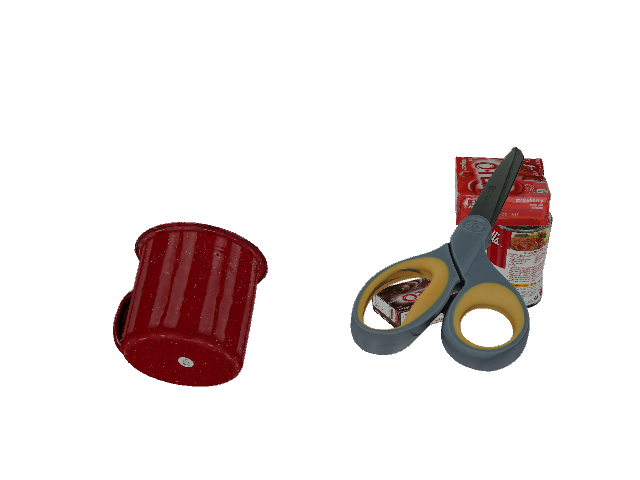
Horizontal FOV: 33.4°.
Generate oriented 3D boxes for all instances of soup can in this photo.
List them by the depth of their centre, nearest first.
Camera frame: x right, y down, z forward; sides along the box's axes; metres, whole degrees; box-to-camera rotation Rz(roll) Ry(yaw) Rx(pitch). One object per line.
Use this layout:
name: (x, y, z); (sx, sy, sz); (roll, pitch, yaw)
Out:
soup can: (0.217, 0.016, 1.181); (0.068, 0.102, 0.068); (0, 30, 0)

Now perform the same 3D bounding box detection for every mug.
mug: (-0.097, 0.049, 0.724); (0.117, 0.081, 0.093); (-13, -37, 31)

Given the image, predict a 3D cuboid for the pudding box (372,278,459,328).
pudding box: (0.144, 0.092, 1.569); (0.113, 0.039, 0.090); (-15, 22, -19)

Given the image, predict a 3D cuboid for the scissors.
scissors: (0.095, 0.008, 0.574); (0.096, 0.016, 0.201); (26, 44, 30)

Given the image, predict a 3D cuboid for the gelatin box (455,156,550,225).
gelatin box: (0.147, -0.042, 0.872); (0.073, 0.030, 0.089); (2, 24, 6)
